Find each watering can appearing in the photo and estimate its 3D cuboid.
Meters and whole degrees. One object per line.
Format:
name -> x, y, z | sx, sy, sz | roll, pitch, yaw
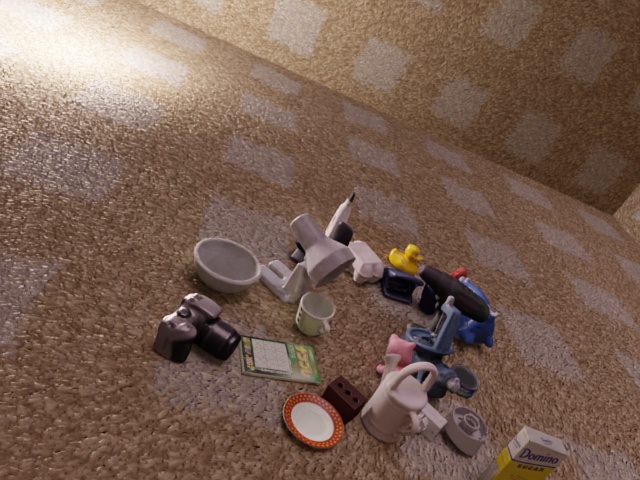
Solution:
watering can -> 0.167, 0.315, 1.186 | 0.101, 0.194, 0.172 | -3, 41, -43

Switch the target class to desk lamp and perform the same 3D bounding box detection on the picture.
desk lamp -> -0.036, 0.055, 1.408 | 0.202, 0.213, 0.118 | 40, 31, 21

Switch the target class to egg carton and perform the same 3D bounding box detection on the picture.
egg carton -> 0.117, 0.063, 1.682 | 0.108, 0.069, 0.150 | -2, 41, -43

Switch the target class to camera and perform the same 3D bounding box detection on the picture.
camera -> -0.233, 0.182, 1.146 | 0.136, 0.100, 0.143 | 32, 29, 8

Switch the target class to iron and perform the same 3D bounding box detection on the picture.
iron -> 0.430, 0.189, 1.677 | 0.119, 0.141, 0.257 | 12, 32, -27

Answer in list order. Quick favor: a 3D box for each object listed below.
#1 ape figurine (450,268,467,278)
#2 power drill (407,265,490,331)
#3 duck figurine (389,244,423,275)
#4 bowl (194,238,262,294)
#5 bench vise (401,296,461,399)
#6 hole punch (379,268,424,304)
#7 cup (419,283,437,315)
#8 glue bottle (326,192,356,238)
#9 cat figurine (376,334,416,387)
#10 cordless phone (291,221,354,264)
ape figurine -> 0.439, 0.127, 1.838 | 0.076, 0.092, 0.078 | 37, 30, 16
power drill -> 0.319, 0.186, 1.514 | 0.230, 0.208, 0.075 | 23, 29, -10
duck figurine -> 0.279, 0.051, 1.826 | 0.104, 0.086, 0.078 | 32, 29, 7
bowl -> -0.227, 0.074, 1.356 | 0.168, 0.074, 0.167 | 22, 29, -12
bench vise -> 0.294, 0.256, 1.366 | 0.122, 0.219, 0.206 | -3, 41, -44
hole punch -> 0.236, 0.117, 1.675 | 0.109, 0.091, 0.101 | 18, 30, -18
cup -> 0.342, 0.174, 1.673 | 0.118, 0.095, 0.091 | 17, 30, -20
glue bottle -> 0.067, -0.075, 1.752 | 0.037, 0.173, 0.078 | 21, 29, -14
cat figurine -> 0.184, 0.286, 1.328 | 0.067, 0.117, 0.127 | 21, 29, -14
cordless phone -> 0.014, 0.006, 1.563 | 0.147, 0.185, 0.094 | 39, 30, 19
